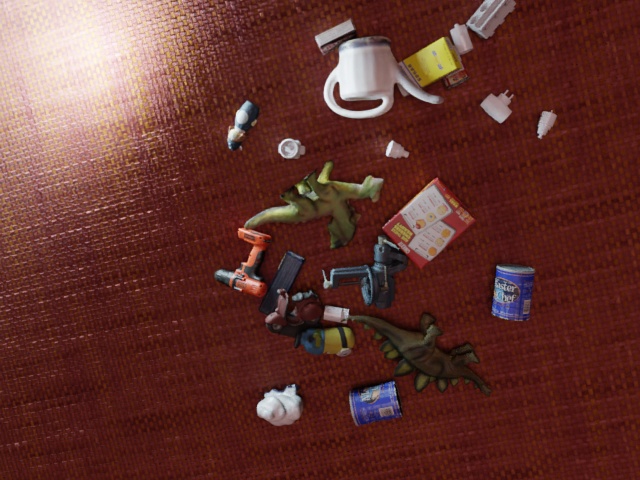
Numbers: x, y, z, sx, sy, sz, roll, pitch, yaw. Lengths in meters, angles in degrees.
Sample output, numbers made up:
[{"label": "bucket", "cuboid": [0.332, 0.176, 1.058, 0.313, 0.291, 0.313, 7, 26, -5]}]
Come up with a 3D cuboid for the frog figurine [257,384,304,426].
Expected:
[{"label": "frog figurine", "cuboid": [-0.123, 0.513, 1.543, 0.137, 0.160, 0.122, 2, 99, 7]}]

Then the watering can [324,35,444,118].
[{"label": "watering can", "cuboid": [0.167, -0.455, 1.426, 0.347, 0.105, 0.223, 1, 98, 26]}]

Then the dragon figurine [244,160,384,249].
[{"label": "dragon figurine", "cuboid": [0.005, -0.076, 1.506, 0.408, 0.123, 0.241, -37, 98, 11]}]
